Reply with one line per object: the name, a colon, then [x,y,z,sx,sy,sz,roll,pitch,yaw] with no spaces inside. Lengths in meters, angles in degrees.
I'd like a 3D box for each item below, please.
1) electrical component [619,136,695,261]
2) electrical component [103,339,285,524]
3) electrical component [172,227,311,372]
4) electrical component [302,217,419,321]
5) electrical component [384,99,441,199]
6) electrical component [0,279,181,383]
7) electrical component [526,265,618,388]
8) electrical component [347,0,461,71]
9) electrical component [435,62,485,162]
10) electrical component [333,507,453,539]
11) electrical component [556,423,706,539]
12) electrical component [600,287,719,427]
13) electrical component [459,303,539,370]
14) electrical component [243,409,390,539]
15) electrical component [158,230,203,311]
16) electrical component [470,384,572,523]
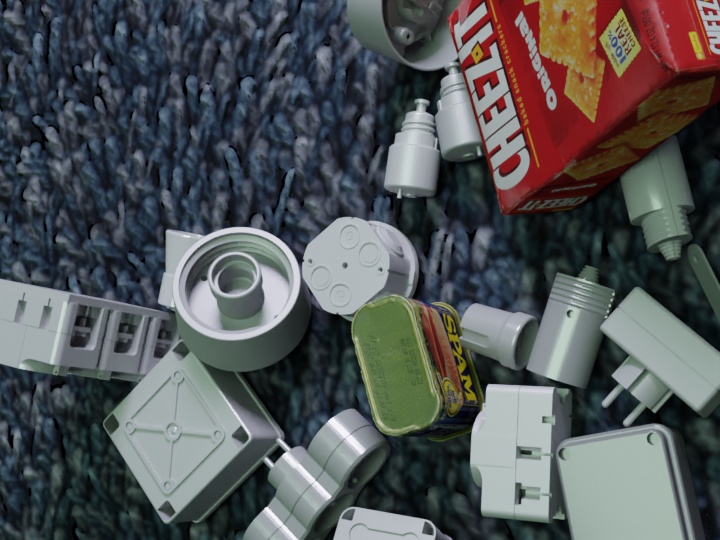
electrical component: [0.203,-0.046,0.727,0.043,0.043,0.081,-16,75,24]
electrical component: [-0.134,0.129,0.866,0.108,0.056,0.108,-46,65,14]
electrical component: [-0.094,0.018,0.834,0.108,0.060,0.108,-1,61,2]
electrical component: [0.000,0.000,0.820,0.080,0.051,0.080,-4,80,27]
electrical component: [0.042,-0.090,0.818,0.040,0.040,0.078,6,85,28]
electrical component: [-0.223,0.052,0.871,0.089,0.150,0.061,10,86,28]
electrical component: [0.148,0.037,0.743,0.043,0.043,0.081,18,91,28]
electrical component: [0.040,-0.203,0.807,0.064,0.099,0.099,22,93,34]
electrical component: [0.076,-0.117,0.805,0.040,0.040,0.078,-15,76,25]
electrical component: [0.017,0.232,0.754,0.078,0.057,0.113,4,62,27]
electrical component: [0.178,0.161,0.701,0.078,0.057,0.113,-15,76,25]
electrical component: [0.193,0.068,0.709,0.083,0.047,0.075,43,97,26]
electrical component: [0.099,0.046,0.770,0.046,0.040,0.040,17,90,33]
electrical component: [-0.044,0.160,0.818,0.074,0.052,0.138,41,102,26]
electrical component: [-0.147,0.002,0.902,0.044,0.044,0.065,13,93,28]
electrical component: [0.112,0.125,0.744,0.056,0.050,0.089,0,82,26]
